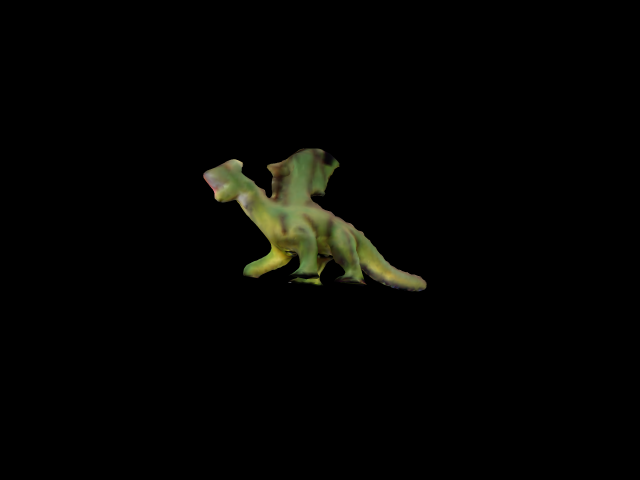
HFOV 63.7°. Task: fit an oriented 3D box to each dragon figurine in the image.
[{"bbox_3d":[0.003,-0.043,0.850,0.409,0.246,0.121,8,-18,-29],"label":"dragon figurine"}]
